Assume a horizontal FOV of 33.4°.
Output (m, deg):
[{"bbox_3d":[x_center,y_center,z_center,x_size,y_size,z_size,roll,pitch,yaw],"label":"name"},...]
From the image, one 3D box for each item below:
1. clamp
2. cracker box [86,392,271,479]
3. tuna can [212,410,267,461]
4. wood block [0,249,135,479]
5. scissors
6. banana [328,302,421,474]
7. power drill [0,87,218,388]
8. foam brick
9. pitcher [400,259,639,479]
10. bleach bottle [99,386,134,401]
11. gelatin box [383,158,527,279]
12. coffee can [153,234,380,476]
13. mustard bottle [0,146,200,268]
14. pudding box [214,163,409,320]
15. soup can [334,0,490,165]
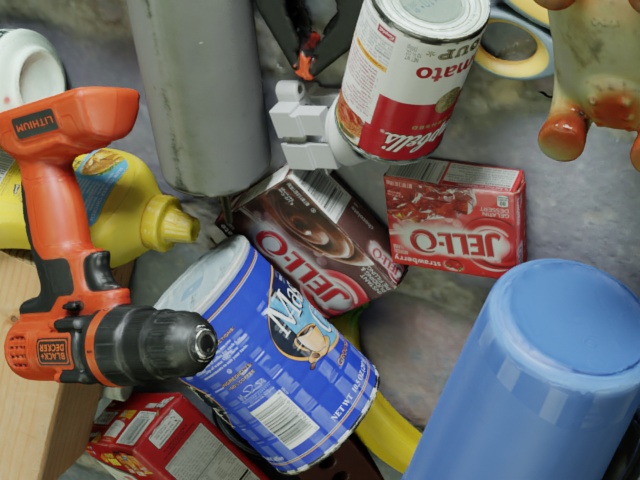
[{"bbox_3d":[-0.007,-0.170,0.603,0.120,0.039,0.172,27,136,6],"label":"clamp"},{"bbox_3d":[-0.099,0.228,0.957,0.213,0.072,0.164,46,154,-15],"label":"cracker box"},{"bbox_3d":[-0.049,0.150,0.913,0.086,0.033,0.086,16,133,17],"label":"tuna can"},{"bbox_3d":[-0.230,0.095,0.879,0.091,0.090,0.206,23,115,11],"label":"wood block"},{"bbox_3d":[0.161,-0.092,0.594,0.201,0.016,0.096,39,138,-6],"label":"scissors"},{"bbox_3d":[0.045,0.131,0.840,0.070,0.037,0.197,-10,122,37],"label":"banana"},{"bbox_3d":[-0.143,0.001,0.680,0.185,0.057,0.187,-6,89,38],"label":"power drill"},{"bbox_3d":[0.008,0.178,0.870,0.053,0.051,0.078,-36,124,0],"label":"foam brick"},{"bbox_3d":[0.147,0.130,0.723,0.145,0.149,0.243,32,137,20],"label":"pitcher"},{"bbox_3d":[-0.289,0.113,0.998,0.251,0.068,0.102,12,134,18],"label":"bleach bottle"},{"bbox_3d":[0.089,-0.014,0.693,0.089,0.030,0.073,10,132,23],"label":"gelatin box"},{"bbox_3d":[-0.042,0.080,0.746,0.140,0.102,0.103,45,135,-16],"label":"coffee can"},{"bbox_3d":[-0.176,-0.026,0.785,0.192,0.096,0.058,12,146,20],"label":"mustard bottle"},{"bbox_3d":[-0.005,0.001,0.752,0.113,0.039,0.090,47,136,-14],"label":"pudding box"},{"bbox_3d":[0.050,-0.100,0.602,0.068,0.068,0.102,26,144,7],"label":"soup can"}]
